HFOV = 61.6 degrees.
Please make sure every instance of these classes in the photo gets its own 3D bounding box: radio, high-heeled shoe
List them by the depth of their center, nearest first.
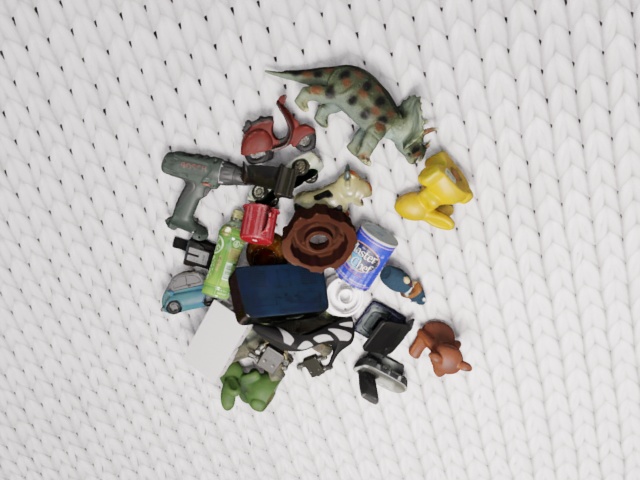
[{"bbox_3d":[-0.096,0.129,1.301,0.229,0.131,0.073,-3,157,-25],"label":"radio"},{"bbox_3d":[-0.031,0.215,1.331,0.249,0.086,0.145,27,66,-12],"label":"high-heeled shoe"}]

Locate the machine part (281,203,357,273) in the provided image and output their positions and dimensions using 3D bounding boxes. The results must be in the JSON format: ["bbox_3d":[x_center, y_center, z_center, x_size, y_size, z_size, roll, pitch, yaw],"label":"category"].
[{"bbox_3d":[-0.003,-0.004,1.262,0.179,0.056,0.179,-1,128,-2],"label":"machine part"}]

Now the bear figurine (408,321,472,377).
[{"bbox_3d":[0.302,0.291,1.348,0.120,0.196,0.131,14,113,-4],"label":"bear figurine"}]

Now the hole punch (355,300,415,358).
[{"bbox_3d":[0.161,0.230,1.405,0.115,0.092,0.142,19,112,-35],"label":"hole punch"}]

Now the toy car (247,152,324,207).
[{"bbox_3d":[-0.083,-0.140,1.275,0.202,0.073,0.056,-29,68,15],"label":"toy car"}]

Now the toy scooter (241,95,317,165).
[{"bbox_3d":[-0.106,-0.255,1.236,0.184,0.075,0.135,-14,108,7],"label":"toy scooter"}]

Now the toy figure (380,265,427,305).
[{"bbox_3d":[0.217,0.116,1.351,0.154,0.064,0.058,33,91,-30],"label":"toy figure"}]

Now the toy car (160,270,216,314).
[{"bbox_3d":[-0.338,0.130,1.392,0.162,0.109,0.102,-14,92,1],"label":"toy car"}]

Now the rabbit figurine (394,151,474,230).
[{"bbox_3d":[0.260,-0.101,1.260,0.173,0.122,0.162,-34,115,30],"label":"rabbit figurine"}]

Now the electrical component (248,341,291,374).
[{"bbox_3d":[-0.125,0.297,1.359,0.102,0.045,0.078,38,99,-1],"label":"electrical component"}]

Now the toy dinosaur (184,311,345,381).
[{"bbox_3d":[-0.128,0.260,1.426,0.471,0.105,0.198,-26,99,5],"label":"toy dinosaur"}]

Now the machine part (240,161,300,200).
[{"bbox_3d":[-0.118,-0.139,1.224,0.139,0.039,0.084,16,95,17],"label":"machine part"}]

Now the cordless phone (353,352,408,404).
[{"bbox_3d":[0.163,0.379,1.400,0.146,0.184,0.088,30,106,-7],"label":"cordless phone"}]

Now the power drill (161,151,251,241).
[{"bbox_3d":[-0.283,-0.105,1.306,0.232,0.086,0.207,20,115,-1],"label":"power drill"}]

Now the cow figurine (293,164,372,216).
[{"bbox_3d":[0.030,-0.101,1.282,0.195,0.085,0.127,-13,115,11],"label":"cow figurine"}]

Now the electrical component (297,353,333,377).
[{"bbox_3d":[-0.015,0.350,1.490,0.094,0.021,0.063,-23,108,12],"label":"electrical component"}]

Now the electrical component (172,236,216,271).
[{"bbox_3d":[-0.324,0.026,1.378,0.119,0.048,0.074,21,111,-5],"label":"electrical component"}]

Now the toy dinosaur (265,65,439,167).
[{"bbox_3d":[0.084,-0.303,1.184,0.405,0.131,0.192,41,97,-6],"label":"toy dinosaur"}]

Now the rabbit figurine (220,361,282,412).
[{"bbox_3d":[-0.211,0.398,1.471,0.170,0.159,0.121,28,122,10],"label":"rabbit figurine"}]
